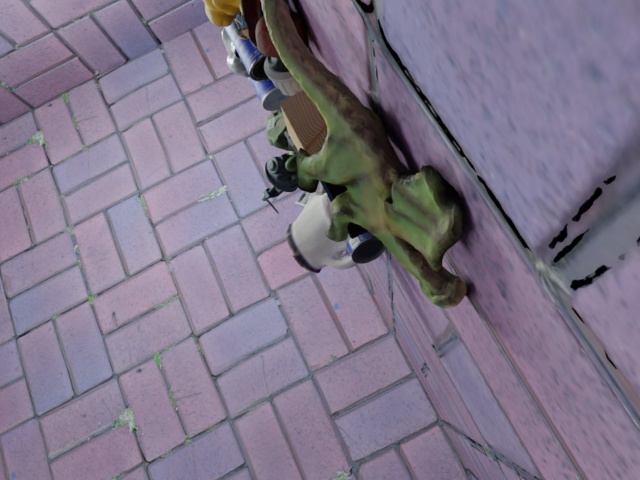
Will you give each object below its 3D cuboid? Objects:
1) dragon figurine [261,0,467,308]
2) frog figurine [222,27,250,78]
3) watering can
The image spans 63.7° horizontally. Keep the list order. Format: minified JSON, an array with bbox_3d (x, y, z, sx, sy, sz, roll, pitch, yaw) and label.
[{"bbox_3d":[0.068,-0.075,0.545,0.245,0.123,0.402,33,157,53],"label":"dragon figurine"},{"bbox_3d":[-0.167,-0.445,1.193,0.121,0.137,0.161,28,-179,-37],"label":"frog figurine"},{"bbox_3d":[0.004,-0.066,1.303,0.103,0.221,0.354,16,-137,-47],"label":"watering can"}]
